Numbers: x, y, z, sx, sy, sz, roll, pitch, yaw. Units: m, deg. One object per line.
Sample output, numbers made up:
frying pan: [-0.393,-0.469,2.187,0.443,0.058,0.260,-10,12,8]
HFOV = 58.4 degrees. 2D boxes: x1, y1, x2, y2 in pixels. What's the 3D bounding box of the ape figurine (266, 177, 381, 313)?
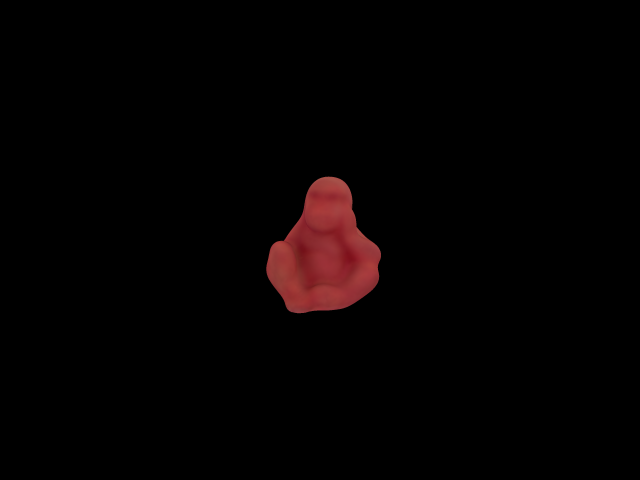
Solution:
ape figurine: [0.004,0.001,0.400,0.077,0.092,0.076,0,0,8]
